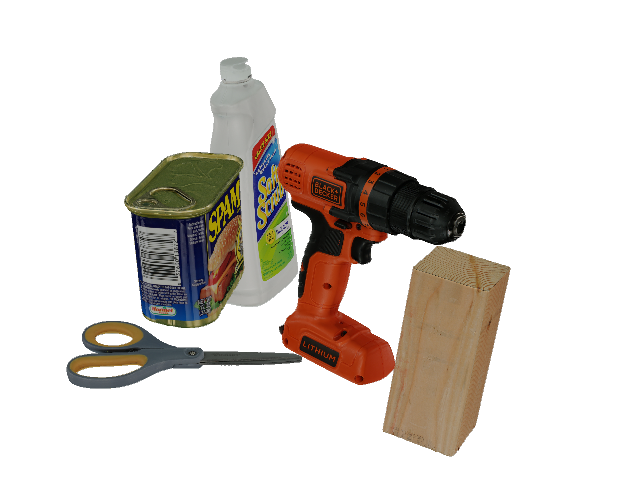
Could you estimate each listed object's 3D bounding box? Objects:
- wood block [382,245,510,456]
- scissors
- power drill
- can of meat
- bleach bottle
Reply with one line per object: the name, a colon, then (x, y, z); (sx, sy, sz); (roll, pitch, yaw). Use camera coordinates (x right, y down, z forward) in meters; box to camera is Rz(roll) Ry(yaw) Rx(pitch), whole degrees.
wood block: (0.142, 0.124, 1.207); (0.090, 0.206, 0.090); (17, 23, 21)
scissors: (-0.126, 0.095, 0.953); (0.201, 0.016, 0.096); (-7, 32, -18)
power drill: (0.035, 0.023, 0.906); (0.185, 0.188, 0.057); (24, 27, 38)
can of meat: (-0.085, -0.002, 0.705); (0.057, 0.084, 0.102); (4, 25, 12)
bleach bottle: (-0.079, -0.063, 1.116); (0.068, 0.251, 0.102); (9, 29, 30)
